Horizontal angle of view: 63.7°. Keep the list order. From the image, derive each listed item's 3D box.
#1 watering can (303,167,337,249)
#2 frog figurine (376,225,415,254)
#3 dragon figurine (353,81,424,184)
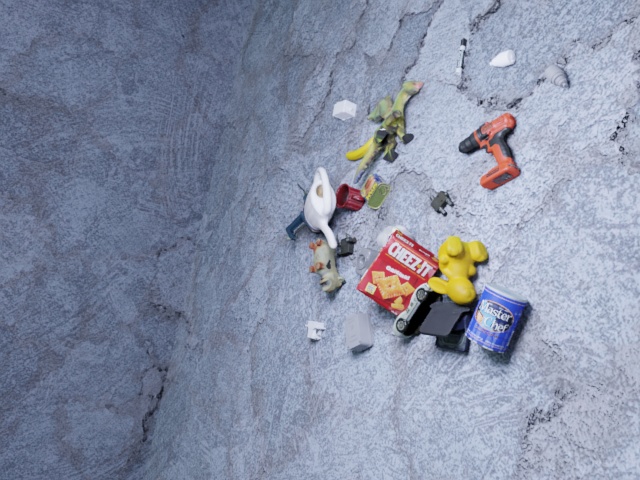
[{"bbox_3d":[0.006,-0.096,1.906,0.220,0.104,0.354,115,151,-62],"label":"watering can"},{"bbox_3d":[0.241,0.019,1.653,0.160,0.123,0.137,-30,-51,-84],"label":"frog figurine"},{"bbox_3d":[0.227,-0.408,1.860,0.403,0.121,0.249,-46,30,30],"label":"dragon figurine"}]
